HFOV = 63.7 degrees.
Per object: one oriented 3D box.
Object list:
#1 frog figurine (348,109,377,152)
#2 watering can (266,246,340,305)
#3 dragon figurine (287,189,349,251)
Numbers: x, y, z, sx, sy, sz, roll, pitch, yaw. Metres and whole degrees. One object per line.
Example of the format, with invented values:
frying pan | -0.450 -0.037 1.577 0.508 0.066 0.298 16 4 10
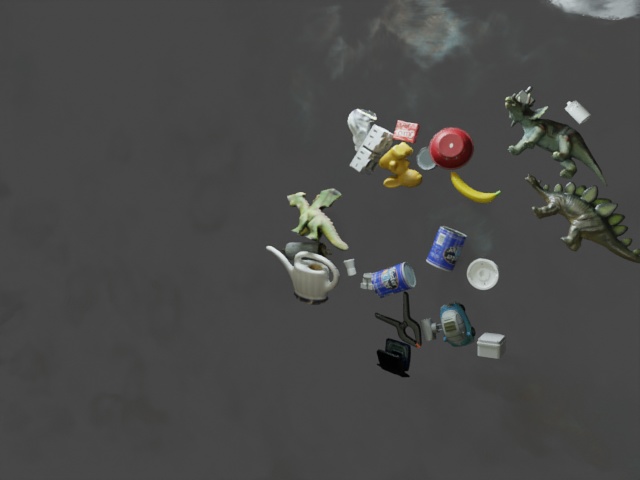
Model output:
frog figurine | 0.158 -0.440 2.072 0.157 0.122 0.140 -67 29 22
watering can | -0.075 0.145 2.154 0.349 0.105 0.220 14 115 26
dragon figurine | 0.006 -0.107 2.131 0.413 0.120 0.244 19 80 38
